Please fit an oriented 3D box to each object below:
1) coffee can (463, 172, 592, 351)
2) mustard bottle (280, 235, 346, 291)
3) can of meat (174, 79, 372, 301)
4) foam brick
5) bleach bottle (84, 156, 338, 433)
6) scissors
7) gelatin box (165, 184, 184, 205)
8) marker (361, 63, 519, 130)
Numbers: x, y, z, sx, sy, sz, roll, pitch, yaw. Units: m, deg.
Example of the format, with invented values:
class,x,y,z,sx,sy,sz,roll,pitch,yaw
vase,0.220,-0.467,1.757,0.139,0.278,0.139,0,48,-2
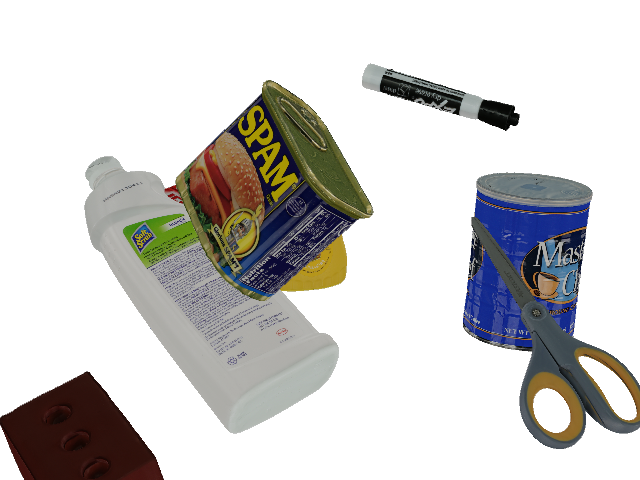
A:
class,x,y,z,sx,sy,sz,roll,pitch,yaw
coffee can,0.188,0.017,0.975,0.103,0.140,0.103,3,16,-1
mustard bottle,-0.015,-0.042,1.174,0.096,0.192,0.058,-4,19,-21
can of meat,-0.030,-0.028,0.621,0.084,0.102,0.057,-42,-40,19
foam brick,-0.115,0.115,0.528,0.052,0.051,0.078,-27,42,-24
bleach bottle,-0.100,0.024,0.825,0.102,0.251,0.068,-26,-29,-29
scissors,0.148,0.071,0.778,0.096,0.202,0.016,-33,-27,-22
gelatin box,-0.135,-0.017,1.010,0.089,0.030,0.073,31,38,34
marker,0.089,-0.106,0.792,0.121,0.020,0.020,19,6,18
